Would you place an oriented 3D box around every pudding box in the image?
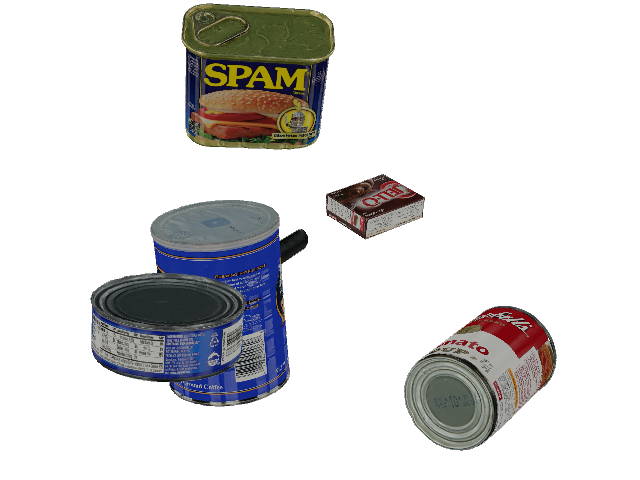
[{"bbox_3d":[0.078,-0.049,1.515,0.113,0.039,0.090,-23,37,-32],"label":"pudding box"}]

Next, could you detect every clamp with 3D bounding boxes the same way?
[{"bbox_3d":[-0.081,0.033,1.256,0.120,0.039,0.171,-2,41,9],"label":"clamp"}]

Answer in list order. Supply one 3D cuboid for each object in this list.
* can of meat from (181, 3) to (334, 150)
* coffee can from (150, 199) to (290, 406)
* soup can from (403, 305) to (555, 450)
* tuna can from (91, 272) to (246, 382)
[{"bbox_3d":[-0.045,-0.111,0.740,0.102,0.057,0.084,2,-44,-5],"label":"can of meat"},{"bbox_3d":[-0.080,0.049,0.871,0.103,0.140,0.103,-3,21,1],"label":"coffee can"},{"bbox_3d":[0.109,0.092,0.723,0.069,0.068,0.102,0,15,35],"label":"soup can"},{"bbox_3d":[-0.085,0.048,0.598,0.086,0.034,0.086,4,17,-1],"label":"tuna can"}]
